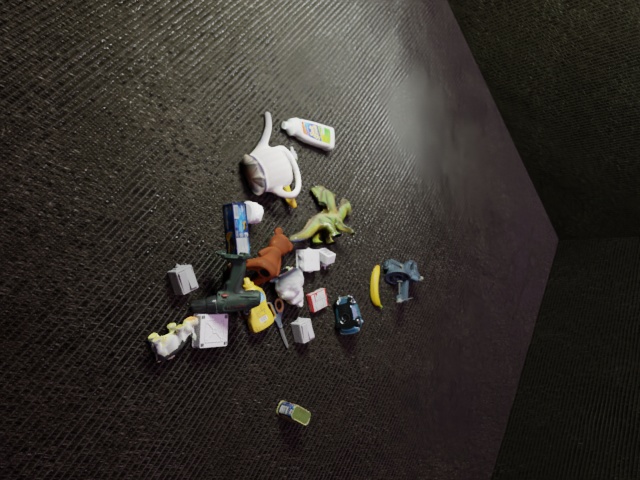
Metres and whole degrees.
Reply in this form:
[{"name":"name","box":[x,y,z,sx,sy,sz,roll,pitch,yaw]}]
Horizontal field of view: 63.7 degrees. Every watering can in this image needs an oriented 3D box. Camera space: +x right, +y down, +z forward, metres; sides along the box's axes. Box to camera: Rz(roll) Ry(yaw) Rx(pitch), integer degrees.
[{"name":"watering can","box":[-0.196,-0.304,1.917,0.227,0.102,0.348,-23,86,-40]}]

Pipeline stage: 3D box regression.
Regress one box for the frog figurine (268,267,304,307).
[{"name":"frog figurine","box":[-0.102,0.186,1.937,0.158,0.121,0.140,59,30,-8]}]

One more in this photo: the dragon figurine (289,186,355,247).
[{"name":"dragon figurine","box":[0.006,-0.106,2.115,0.411,0.120,0.246,0,68,-47]}]
